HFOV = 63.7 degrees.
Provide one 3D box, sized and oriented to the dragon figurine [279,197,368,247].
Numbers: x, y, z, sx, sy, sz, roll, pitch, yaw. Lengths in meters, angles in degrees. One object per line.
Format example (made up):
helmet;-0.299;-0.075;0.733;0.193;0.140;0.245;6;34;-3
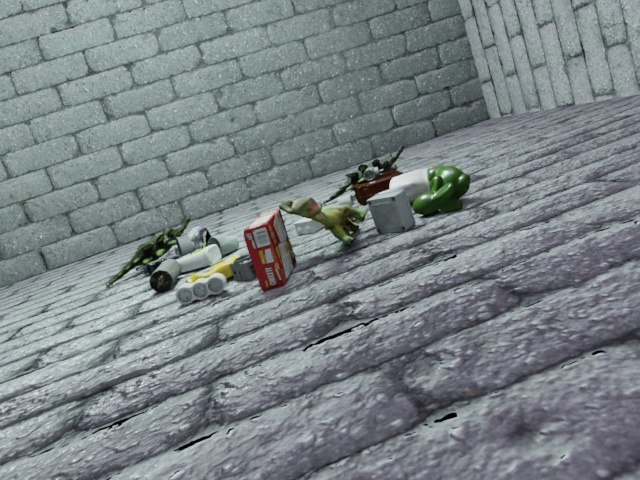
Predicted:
dragon figurine;0.004;-0.073;1.460;0.243;0.122;0.409;21;-1;3

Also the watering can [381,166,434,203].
watering can;0.325;-0.186;1.801;0.223;0.104;0.350;-15;3;22

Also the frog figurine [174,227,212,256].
frog figurine;-0.553;0.005;2.221;0.159;0.120;0.140;-4;33;12
